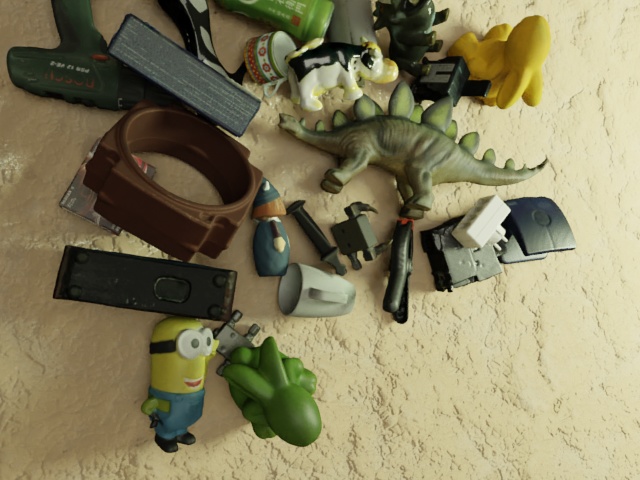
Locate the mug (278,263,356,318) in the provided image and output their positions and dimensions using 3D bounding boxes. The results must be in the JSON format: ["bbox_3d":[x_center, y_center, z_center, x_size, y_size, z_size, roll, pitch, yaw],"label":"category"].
[{"bbox_3d":[0.006,0.081,0.817,0.107,0.110,0.080,11,79,-30],"label":"mug"}]

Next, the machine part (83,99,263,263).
[{"bbox_3d":[-0.186,-0.084,0.717,0.201,0.087,0.201,31,37,-12],"label":"machine part"}]

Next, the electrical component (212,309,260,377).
[{"bbox_3d":[-0.135,0.156,0.808,0.063,0.021,0.094,39,78,-11],"label":"electrical component"}]

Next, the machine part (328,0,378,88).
[{"bbox_3d":[0.048,-0.365,0.864,0.079,0.079,0.243,-9,89,-17],"label":"machine part"}]

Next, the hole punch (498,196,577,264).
[{"bbox_3d":[0.372,-0.020,0.941,0.142,0.092,0.115,-7,86,-14],"label":"hole punch"}]

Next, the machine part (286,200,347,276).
[{"bbox_3d":[-0.002,-0.003,0.836,0.039,0.084,0.139,-37,86,8],"label":"machine part"}]

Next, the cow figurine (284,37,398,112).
[{"bbox_3d":[0.033,-0.258,0.792,0.167,0.068,0.098,-20,127,-10],"label":"cow figurine"}]

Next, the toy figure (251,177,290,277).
[{"bbox_3d":[-0.079,-0.021,0.815,0.064,0.057,0.154,-6,86,24],"label":"toy figure"}]

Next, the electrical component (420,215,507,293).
[{"bbox_3d":[0.250,0.016,0.916,0.134,0.058,0.114,-21,95,-17],"label":"electrical component"}]

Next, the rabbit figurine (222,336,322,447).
[{"bbox_3d":[-0.054,0.206,0.739,0.121,0.170,0.159,-36,114,-18],"label":"rabbit figurine"}]

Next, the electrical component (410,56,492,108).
[{"bbox_3d":[0.217,-0.260,0.890,0.047,0.119,0.075,37,76,-50],"label":"electrical component"}]

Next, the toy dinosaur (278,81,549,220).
[{"bbox_3d":[0.159,-0.138,0.871,0.471,0.105,0.198,16,83,-15],"label":"toy dinosaur"}]

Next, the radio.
[{"bbox_3d":[-0.229,0.061,0.727,0.229,0.131,0.073,9,84,-17],"label":"radio"}]

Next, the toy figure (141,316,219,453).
[{"bbox_3d":[-0.203,0.197,0.755,0.089,0.082,0.180,9,91,7],"label":"toy figure"}]

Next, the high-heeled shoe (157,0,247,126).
[{"bbox_3d":[-0.203,-0.282,0.774,0.248,0.086,0.145,40,71,-21],"label":"high-heeled shoe"}]

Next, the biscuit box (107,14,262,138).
[{"bbox_3d":[-0.180,-0.218,0.726,0.202,0.059,0.063,32,93,-18],"label":"biscuit box"}]

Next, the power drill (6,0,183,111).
[{"bbox_3d":[-0.309,-0.285,0.756,0.232,0.086,0.207,-2,95,-14],"label":"power drill"}]

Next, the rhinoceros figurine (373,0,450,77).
[{"bbox_3d":[0.138,-0.338,0.835,0.112,0.190,0.073,24,76,20],"label":"rhinoceros figurine"}]

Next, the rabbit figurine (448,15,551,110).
[{"bbox_3d":[0.311,-0.297,0.892,0.122,0.173,0.162,-8,85,-21],"label":"rabbit figurine"}]

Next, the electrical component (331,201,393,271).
[{"bbox_3d":[0.065,-0.009,0.854,0.045,0.078,0.102,-27,90,-42],"label":"electrical component"}]
